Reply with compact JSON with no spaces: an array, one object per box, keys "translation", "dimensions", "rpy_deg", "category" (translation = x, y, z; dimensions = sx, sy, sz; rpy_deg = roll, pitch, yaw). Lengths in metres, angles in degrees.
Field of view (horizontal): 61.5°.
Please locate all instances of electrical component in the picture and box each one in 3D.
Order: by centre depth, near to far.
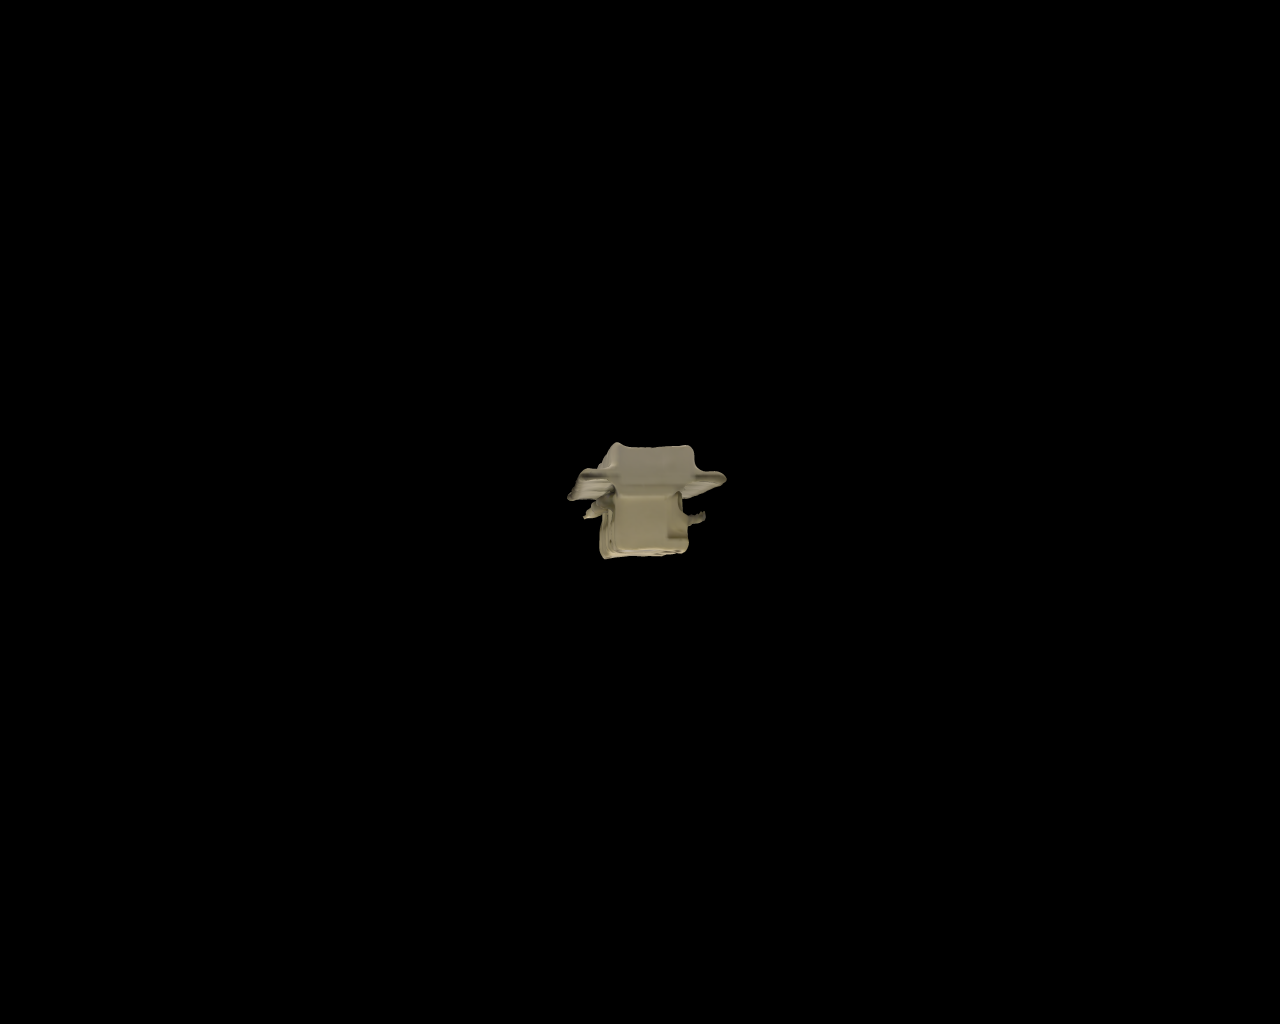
[{"translation":[0.001,-0.003,0.650],"dimensions":[0.079,0.063,0.121],"rpy_deg":[1,-4,-7],"category":"electrical component"}]
